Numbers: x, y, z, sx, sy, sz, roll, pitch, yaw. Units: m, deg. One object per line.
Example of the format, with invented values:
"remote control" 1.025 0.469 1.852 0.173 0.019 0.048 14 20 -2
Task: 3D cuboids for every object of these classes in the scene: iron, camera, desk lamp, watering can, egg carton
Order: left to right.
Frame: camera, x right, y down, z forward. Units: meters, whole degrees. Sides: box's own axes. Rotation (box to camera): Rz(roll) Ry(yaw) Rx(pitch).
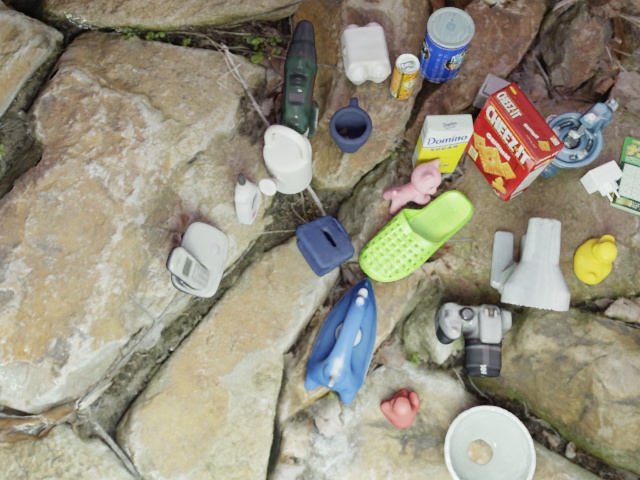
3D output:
"watering can" -0.067 -0.169 1.179 0.101 0.194 0.173 4 72 1
"iron" 0.056 0.175 1.098 0.118 0.141 0.258 18 73 5
"egg carton" 0.105 -0.435 1.331 0.107 0.069 0.150 -7 72 -3
"camera" 0.303 0.195 1.116 0.143 0.101 0.137 4 72 1
"desk lamp" 0.401 0.053 1.103 0.118 0.213 0.203 8 72 2

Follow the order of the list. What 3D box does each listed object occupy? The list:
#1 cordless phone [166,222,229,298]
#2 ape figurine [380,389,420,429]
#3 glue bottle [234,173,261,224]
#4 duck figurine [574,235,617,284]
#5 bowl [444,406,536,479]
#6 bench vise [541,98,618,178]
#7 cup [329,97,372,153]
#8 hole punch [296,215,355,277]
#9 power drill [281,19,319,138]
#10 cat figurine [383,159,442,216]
"cordless phone" -0.245 0.026 1.119 0.094 0.185 0.147 10 72 3
"ape figurine" 0.153 0.316 1.080 0.078 0.092 0.076 2 72 0
"glue bottle" -0.151 -0.094 1.165 0.037 0.173 0.078 12 72 4
"duck figurine" 0.574 0.036 1.177 0.077 0.086 0.105 26 74 8
"bowl" 0.307 0.395 1.066 0.167 0.075 0.167 0 72 -1
"bench vise" 0.548 -0.246 1.197 0.121 0.220 0.207 29 74 9
"cup" 0.067 -0.244 1.256 0.091 0.095 0.118 7 72 2
"hole punch" 0.011 0.004 1.178 0.101 0.091 0.108 -33 75 -10
"power drill" -0.042 -0.313 1.218 0.075 0.208 0.229 4 72 1
"cat figurine" 0.201 -0.116 1.205 0.128 0.118 0.067 -25 74 -8
